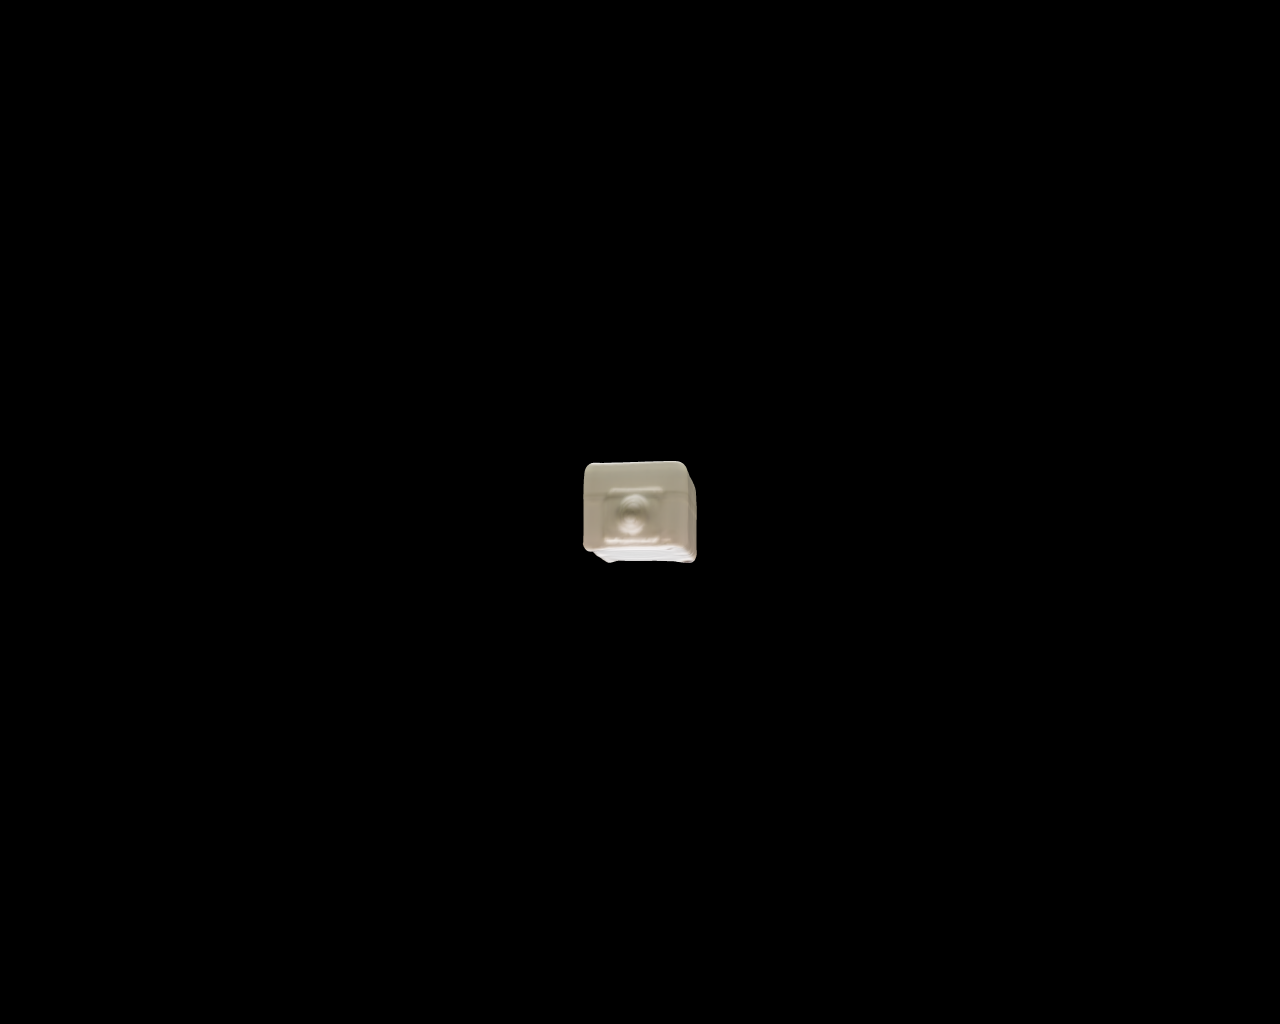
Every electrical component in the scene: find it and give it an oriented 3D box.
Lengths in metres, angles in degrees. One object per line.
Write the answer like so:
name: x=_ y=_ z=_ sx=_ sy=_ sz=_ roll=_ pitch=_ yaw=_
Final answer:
electrical component: x=0.001 y=-0.003 z=0.650 sx=0.062 sy=0.061 sz=0.096 roll=-1 pitch=-9 yaw=7
